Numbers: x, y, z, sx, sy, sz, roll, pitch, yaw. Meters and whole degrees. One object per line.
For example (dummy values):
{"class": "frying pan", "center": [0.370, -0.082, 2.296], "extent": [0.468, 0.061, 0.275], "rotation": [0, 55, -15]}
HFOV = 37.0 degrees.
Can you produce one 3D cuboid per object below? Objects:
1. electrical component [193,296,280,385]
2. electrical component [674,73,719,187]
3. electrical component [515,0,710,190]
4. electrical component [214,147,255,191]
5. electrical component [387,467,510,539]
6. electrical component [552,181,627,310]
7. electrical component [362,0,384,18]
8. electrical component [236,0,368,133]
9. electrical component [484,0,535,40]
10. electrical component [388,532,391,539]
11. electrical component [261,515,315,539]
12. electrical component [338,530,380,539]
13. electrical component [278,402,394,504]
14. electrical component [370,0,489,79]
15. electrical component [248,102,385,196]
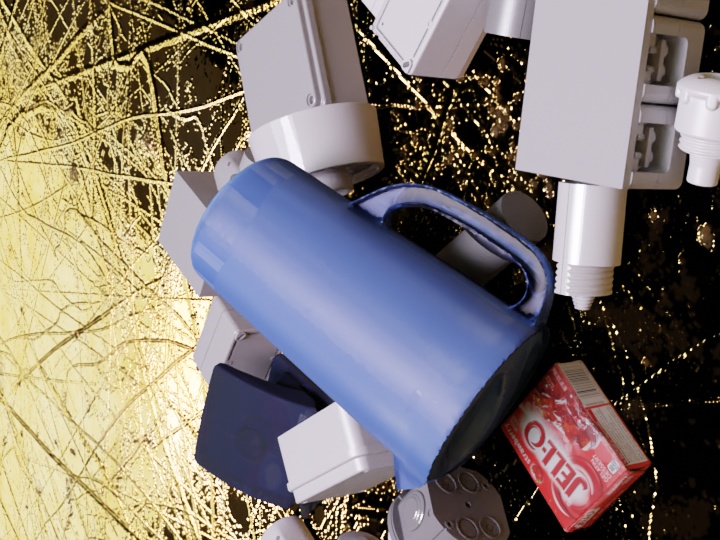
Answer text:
{"class": "electrical component", "center": [-0.118, 0.073, 1.032], "extent": [0.061, 0.062, 0.096], "rotation": [53, 131, 38]}
{"class": "electrical component", "center": [0.201, -0.079, 0.613], "extent": [0.048, 0.048, 0.062], "rotation": [31, 123, 48]}
{"class": "electrical component", "center": [0.156, -0.129, 0.654], "extent": [0.089, 0.062, 0.150], "rotation": [19, 107, 51]}
{"class": "electrical component", "center": [-0.097, -0.089, 1.011], "extent": [0.077, 0.043, 0.079], "rotation": [52, 130, 38]}
{"class": "electrical component", "center": [0.065, 0.184, 0.781], "extent": [0.051, 0.080, 0.080], "rotation": [-53, 51, 33]}
{"class": "electrical component", "center": [0.146, -0.015, 0.689], "extent": [0.043, 0.043, 0.081], "rotation": [14, 103, 52]}
{"class": "electrical component", "center": [0.034, -0.240, 0.823], "extent": [0.075, 0.047, 0.083], "rotation": [57, 134, 35]}
{"class": "electrical component", "center": [-0.052, -0.170, 0.935], "extent": [0.109, 0.056, 0.108], "rotation": [-26, 71, 51]}
{"class": "electrical component", "center": [0.112, -0.197, 0.724], "extent": [0.043, 0.043, 0.081], "rotation": [27, 113, 50]}
{"class": "electrical component", "center": [0.042, 0.207, 0.842], "extent": [0.062, 0.048, 0.048], "rotation": [-54, 51, 49]}
{"class": "electrical component", "center": [-0.060, 0.279, 0.981], "extent": [0.077, 0.044, 0.079], "rotation": [51, 130, 39]}
{"class": "electrical component", "center": [-0.005, 0.258, 0.909], "extent": [0.040, 0.040, 0.078], "rotation": [32, 117, 48]}
{"class": "electrical component", "center": [-0.006, 0.145, 0.872], "extent": [0.113, 0.078, 0.057], "rotation": [-37, 62, 48]}
{"class": "electrical component", "center": [0.062, -0.194, 0.776], "extent": [0.061, 0.061, 0.096], "rotation": [57, 134, 35]}
{"class": "electrical component", "center": [-0.032, -0.089, 0.874], "extent": [0.108, 0.108, 0.060], "rotation": [-22, 80, 52]}
